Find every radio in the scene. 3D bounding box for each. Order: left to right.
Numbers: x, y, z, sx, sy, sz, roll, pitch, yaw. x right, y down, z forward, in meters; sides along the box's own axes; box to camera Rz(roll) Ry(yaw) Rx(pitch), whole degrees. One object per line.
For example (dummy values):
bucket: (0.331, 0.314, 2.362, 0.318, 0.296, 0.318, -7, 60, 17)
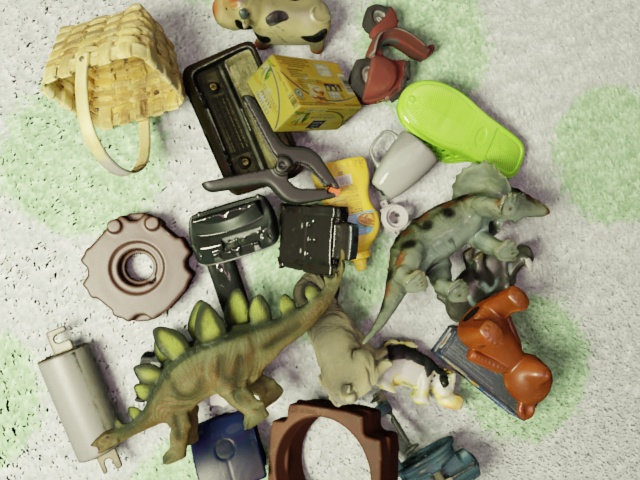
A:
radio: (-0.130, -0.194, 0.893, 0.131, 0.073, 0.229, -23, 93, -9)

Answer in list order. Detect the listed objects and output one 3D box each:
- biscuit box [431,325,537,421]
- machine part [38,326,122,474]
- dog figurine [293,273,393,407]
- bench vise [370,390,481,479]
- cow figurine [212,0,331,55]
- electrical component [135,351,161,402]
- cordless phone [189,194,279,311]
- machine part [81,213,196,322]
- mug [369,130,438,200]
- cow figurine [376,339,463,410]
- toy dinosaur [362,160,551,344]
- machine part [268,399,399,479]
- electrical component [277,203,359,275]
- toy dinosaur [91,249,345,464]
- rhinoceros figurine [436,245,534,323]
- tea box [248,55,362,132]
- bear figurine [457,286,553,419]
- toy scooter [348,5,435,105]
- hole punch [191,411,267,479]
biscuit box: (0.299, 0.239, 0.963, 0.202, 0.059, 0.063, 39, 82, -6)
machine part: (-0.375, 0.254, 0.846, 0.079, 0.079, 0.243, -22, 94, -9)
dog figurine: (0.013, 0.152, 0.860, 0.121, 0.172, 0.190, -36, 95, 4)
bench vise: (0.140, 0.379, 0.912, 0.224, 0.128, 0.241, -31, 74, 1)
cow figurine: (-0.077, -0.364, 0.877, 0.195, 0.127, 0.085, 2, 86, -11)
electrical component: (-0.258, 0.205, 0.880, 0.075, 0.048, 0.119, 5, 88, -10)
cordless phone: (-0.129, 0.029, 0.891, 0.147, 0.089, 0.184, -17, 102, 0)
machine part: (-0.293, 0.045, 0.873, 0.179, 0.056, 0.179, 0, 91, -9)
mug: (0.131, -0.130, 0.931, 0.109, 0.081, 0.107, 39, 92, -13)
cow figurine: (0.180, 0.236, 0.943, 0.167, 0.068, 0.098, 20, 80, -9)
toy dinosaur: (0.201, 0.002, 0.897, 0.405, 0.192, 0.131, -32, 113, -4)
machine part: (0.021, 0.362, 0.854, 0.202, 0.087, 0.201, -2, 82, 31)
electrical component: (-0.002, -0.003, 0.884, 0.134, 0.058, 0.114, 4, 96, 27)
toy dinosaur: (-0.141, 0.183, 0.812, 0.471, 0.105, 0.198, -29, 93, -2)
rhinoceros figurine: (0.297, 0.068, 0.958, 0.190, 0.073, 0.112, -38, 94, -7)
tea box: (-0.020, -0.231, 0.860, 0.169, 0.068, 0.098, -14, 73, -49)
bear figurine: (0.320, 0.189, 0.876, 0.120, 0.132, 0.196, -40, 86, -25)
toy scooter: (0.128, -0.312, 0.937, 0.135, 0.075, 0.183, 15, 82, -10)
hole punch: (-0.150, 0.346, 0.878, 0.142, 0.092, 0.115, -18, 89, -5)
